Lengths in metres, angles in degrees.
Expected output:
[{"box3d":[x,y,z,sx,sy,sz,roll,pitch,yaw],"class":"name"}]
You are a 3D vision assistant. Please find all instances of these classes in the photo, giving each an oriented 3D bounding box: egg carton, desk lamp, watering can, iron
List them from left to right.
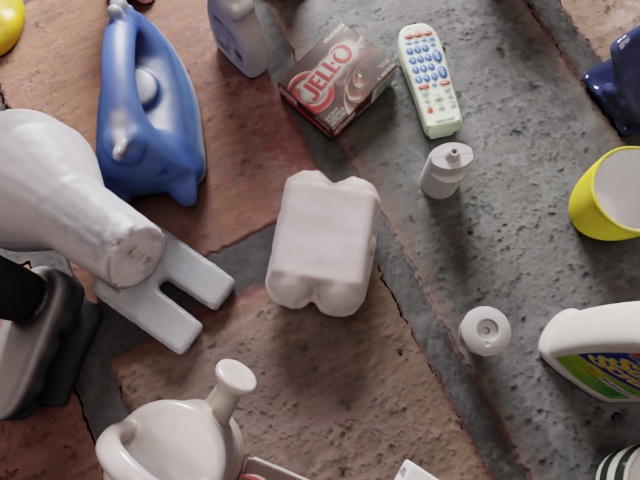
[{"box3d":[-0.194,-0.003,0.521,0.203,0.213,0.118,33,77,9],"class":"desk lamp"},{"box3d":[-0.197,-0.163,0.603,0.118,0.141,0.258,-9,75,-3],"class":"iron"},{"box3d":[-0.123,0.178,0.481,0.101,0.194,0.173,17,75,5],"class":"watering can"},{"box3d":[0.005,0.002,0.595,0.107,0.069,0.150,9,74,2],"class":"egg carton"}]

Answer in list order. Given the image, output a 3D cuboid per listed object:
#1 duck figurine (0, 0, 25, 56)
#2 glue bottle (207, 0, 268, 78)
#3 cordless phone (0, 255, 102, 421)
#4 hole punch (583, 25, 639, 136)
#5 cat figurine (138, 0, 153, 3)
[{"box3d":[-0.399,-0.268,0.661,0.077,0.086,0.105,28,76,7],"class":"duck figurine"},{"box3d":[-0.093,-0.248,0.611,0.037,0.173,0.078,-39,78,-10],"class":"glue bottle"},{"box3d":[-0.284,0.085,0.511,0.094,0.185,0.148,11,75,3],"class":"cordless phone"},{"box3d":[0.375,-0.187,0.639,0.109,0.091,0.101,-28,76,-8],"class":"hole punch"},{"box3d":[-0.230,-0.341,0.666,0.067,0.118,0.128,8,74,2],"class":"cat figurine"}]
